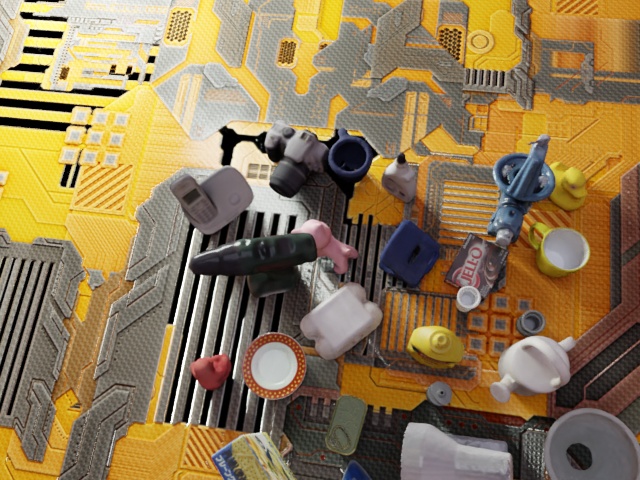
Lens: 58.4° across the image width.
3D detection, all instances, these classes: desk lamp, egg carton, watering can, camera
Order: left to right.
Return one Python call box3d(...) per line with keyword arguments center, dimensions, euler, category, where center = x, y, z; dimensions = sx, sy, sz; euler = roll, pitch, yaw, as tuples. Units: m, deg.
box3d(center=(-0.065, -0.170, 1.222), dimensions=(0.143, 0.101, 0.137), euler=(29, 77, 13), category="camera")
box3d(center=(0.043, 0.160, 1.127), dimensions=(0.150, 0.069, 0.107), euler=(-38, 73, -7), category="egg carton")
box3d(center=(0.233, 0.378, 0.967), dimensions=(0.203, 0.214, 0.118), euler=(3, 73, 6), category="desk lamp")
box3d(center=(0.380, 0.227, 1.012), dimensions=(0.100, 0.194, 0.173), euler=(33, 78, 14), category="watering can")

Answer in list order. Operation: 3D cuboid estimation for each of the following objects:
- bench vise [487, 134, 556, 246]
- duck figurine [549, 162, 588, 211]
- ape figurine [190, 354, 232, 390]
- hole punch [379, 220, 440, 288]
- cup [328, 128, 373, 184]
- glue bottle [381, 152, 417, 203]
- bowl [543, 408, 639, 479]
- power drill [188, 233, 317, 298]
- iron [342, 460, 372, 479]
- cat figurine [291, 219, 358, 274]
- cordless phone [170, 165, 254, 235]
box3d(center=(0.397, -0.094, 1.097), dimensions=(0.121, 0.220, 0.207), euler=(2, 73, 6), category="bench vise")
box3d(center=(0.507, -0.119, 1.166), dimensions=(0.077, 0.086, 0.104), euler=(-22, 72, -2), category="duck figurine")
box3d(center=(-0.217, 0.250, 1.109), dimensions=(0.077, 0.092, 0.076), euler=(11, 74, 8), category="ape figurine")
box3d(center=(0.181, 0.028, 1.145), dimensions=(0.101, 0.091, 0.109), euler=(32, 78, 13), category="hole punch")
box3d(center=(0.062, -0.170, 1.215), dimensions=(0.091, 0.095, 0.117), euler=(-17, 72, 0), category="cup")
box3d(center=(0.162, -0.134, 1.154), dimensions=(0.078, 0.173, 0.037), euler=(37, 79, 15), category="glue bottle")
box3d(center=(0.473, 0.386, 1.017), dimensions=(0.167, 0.075, 0.167), euler=(-1, 73, 4), category="bowl")
box3d(center=(-0.115, 0.049, 1.101), dimensions=(0.229, 0.208, 0.075), euler=(-14, 72, 0), category="power drill")
box3d(center=(0.075, 0.515, 0.975), dimensions=(0.118, 0.141, 0.258), euler=(-11, 72, 1), category="iron")
box3d(center=(0.011, 0.004, 1.153), dimensions=(0.127, 0.118, 0.067), euler=(29, 77, 13), category="cat figurine")
box3d(center=(-0.223, -0.100, 1.170), dimensions=(0.148, 0.185, 0.094), euler=(-41, 74, -8), category="cordless phone")
